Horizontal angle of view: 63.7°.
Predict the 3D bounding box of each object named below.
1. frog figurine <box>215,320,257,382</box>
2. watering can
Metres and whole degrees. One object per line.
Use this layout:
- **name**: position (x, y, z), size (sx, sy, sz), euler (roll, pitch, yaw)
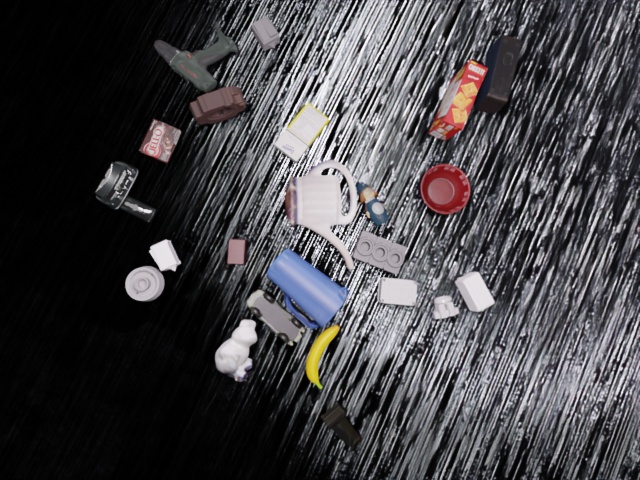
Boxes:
- **frog figurine**: position (-0.246, 0.312, 1.511), size (0.123, 0.139, 0.158), euler (8, 104, 25)
- **watering can**: position (0.005, -0.080, 1.587), size (0.224, 0.103, 0.351), euler (-1, 79, -3)
